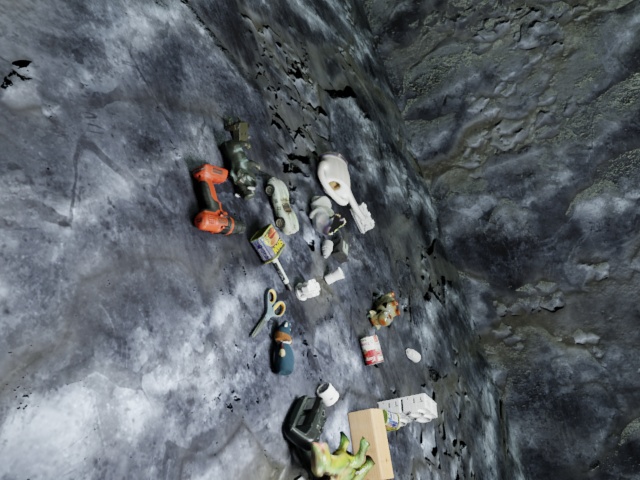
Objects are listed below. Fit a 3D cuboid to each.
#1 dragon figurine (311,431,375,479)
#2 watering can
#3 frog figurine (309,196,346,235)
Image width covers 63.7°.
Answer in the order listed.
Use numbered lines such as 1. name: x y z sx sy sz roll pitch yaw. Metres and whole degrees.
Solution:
1. dragon figurine: 0.048 0.685 1.418 0.247 0.122 0.402 -39 126 -41
2. watering can: 0.087 -0.232 2.151 0.342 0.103 0.230 38 38 -45
3. frog figurine: 0.006 -0.098 1.939 0.161 0.121 0.137 41 23 28
